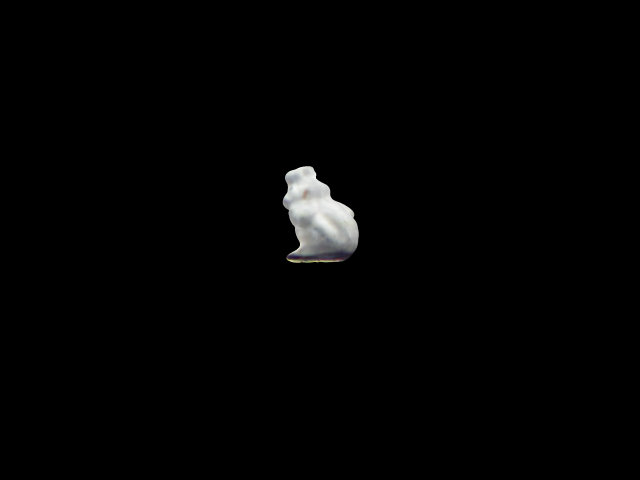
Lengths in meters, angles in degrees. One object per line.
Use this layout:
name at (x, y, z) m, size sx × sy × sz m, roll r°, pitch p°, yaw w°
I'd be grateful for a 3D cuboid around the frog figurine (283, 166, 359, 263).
frog figurine at (0.003, -0.043, 0.850) m, size 0.137 × 0.160 × 0.122 m, roll 1°, pitch -1°, yaw -43°
